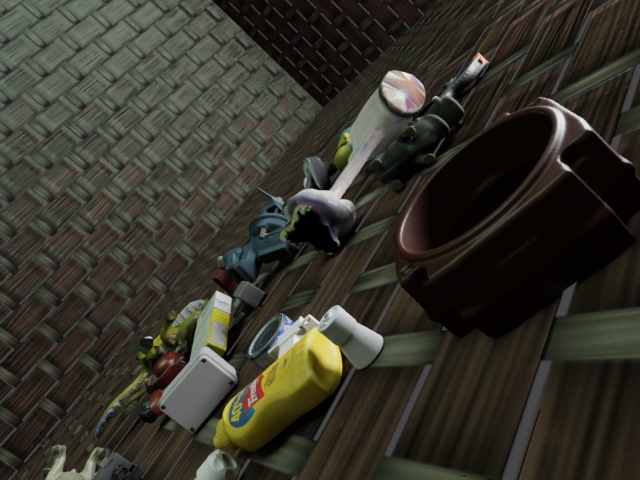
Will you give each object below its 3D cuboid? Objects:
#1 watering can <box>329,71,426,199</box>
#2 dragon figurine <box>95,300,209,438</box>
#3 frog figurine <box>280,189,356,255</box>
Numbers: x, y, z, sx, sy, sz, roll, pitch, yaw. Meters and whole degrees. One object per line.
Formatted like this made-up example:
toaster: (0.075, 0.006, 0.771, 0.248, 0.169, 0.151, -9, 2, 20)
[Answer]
watering can: (0.120, -0.229, 1.098, 0.220, 0.104, 0.356, -53, 6, 44)
dragon figurine: (-0.387, 0.299, 1.299, 0.413, 0.122, 0.241, -48, -4, -9)
frog figurine: (0.003, -0.049, 0.974, 0.137, 0.121, 0.162, -6, 20, 19)
